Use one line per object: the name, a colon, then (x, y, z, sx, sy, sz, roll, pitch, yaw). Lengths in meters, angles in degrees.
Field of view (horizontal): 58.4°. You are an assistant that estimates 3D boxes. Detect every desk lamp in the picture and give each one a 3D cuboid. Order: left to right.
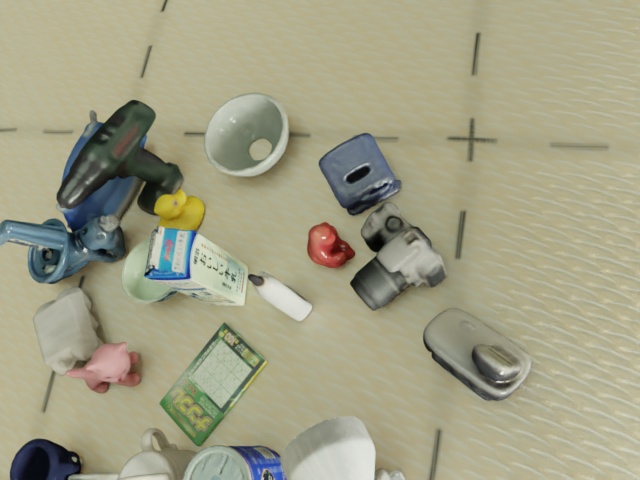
desk lamp: (0.056, 0.339, 0.734, 0.118, 0.214, 0.203, -35, 64, 4)

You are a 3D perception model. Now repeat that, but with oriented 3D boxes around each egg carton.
egg carton: (-0.461, 0.167, 1.051, 0.107, 0.069, 0.150, -33, 64, 5)

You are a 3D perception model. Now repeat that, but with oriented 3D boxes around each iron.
iron: (-0.442, -0.117, 1.106, 0.118, 0.142, 0.258, 15, 76, 23)

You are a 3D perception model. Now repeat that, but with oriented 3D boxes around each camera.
camera: (0.103, 0.031, 0.890, 0.137, 0.101, 0.143, -40, 64, 2)

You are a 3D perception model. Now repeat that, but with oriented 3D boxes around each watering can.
watering can: (-0.244, 0.368, 0.836, 0.101, 0.194, 0.172, -37, 64, 4)

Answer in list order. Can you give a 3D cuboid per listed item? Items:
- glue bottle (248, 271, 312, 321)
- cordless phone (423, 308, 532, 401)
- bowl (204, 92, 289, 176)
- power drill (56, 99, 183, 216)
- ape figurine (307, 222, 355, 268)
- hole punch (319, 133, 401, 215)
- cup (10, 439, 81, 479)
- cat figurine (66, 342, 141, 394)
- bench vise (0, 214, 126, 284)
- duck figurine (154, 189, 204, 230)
glue bottle: (-0.072, 0.079, 0.893, 0.078, 0.173, 0.037, 36, 85, 26)
cordless phone: (0.205, 0.144, 0.768, 0.147, 0.185, 0.094, 33, 84, 26)
bowl: (-0.125, -0.183, 1.059, 0.167, 0.075, 0.167, -6, 69, 17)
power drill: (-0.348, -0.126, 1.040, 0.075, 0.209, 0.230, 20, 78, 24)
ape figurine: (0.009, 0.003, 0.937, 0.076, 0.092, 0.078, -11, 68, 15)
hole punch: (0.067, -0.110, 0.959, 0.108, 0.091, 0.101, -30, 64, 7)
cup: (-0.434, 0.379, 0.952, 0.117, 0.095, 0.091, -7, 69, 16)
cat figurine: (-0.368, 0.216, 0.975, 0.127, 0.118, 0.067, -16, 67, 13)
bench vise: (-0.477, -0.010, 1.036, 0.207, 0.220, 0.121, -41, 64, 1)
duck figurine: (-0.273, -0.049, 1.055, 0.077, 0.086, 0.104, 41, 88, 26)
